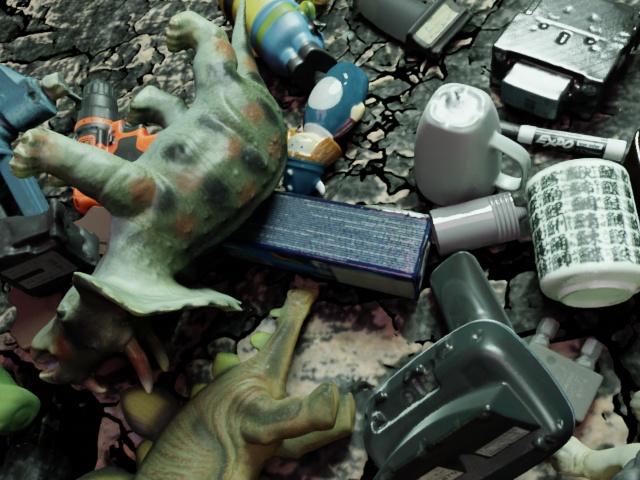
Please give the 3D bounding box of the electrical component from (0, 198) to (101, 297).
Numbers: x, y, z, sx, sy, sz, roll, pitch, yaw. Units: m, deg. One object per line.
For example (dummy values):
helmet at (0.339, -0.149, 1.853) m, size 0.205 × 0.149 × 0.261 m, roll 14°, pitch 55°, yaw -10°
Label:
electrical component at (-0.273, 0.015, 0.492) m, size 0.119 × 0.074 × 0.048 m, roll -20°, pitch 57°, yaw -1°

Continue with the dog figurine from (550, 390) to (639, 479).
dog figurine at (0.233, 0.141, 0.290) m, size 0.172 × 0.190 × 0.121 m, roll -28°, pitch 70°, yaw -4°

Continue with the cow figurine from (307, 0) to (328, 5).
cow figurine at (0.014, -0.368, 0.675) m, size 0.098 × 0.068 × 0.167 m, roll 31°, pitch 72°, yaw 31°

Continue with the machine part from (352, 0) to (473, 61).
machine part at (0.099, -0.260, 0.619) m, size 0.139 × 0.039 × 0.084 m, roll 35°, pitch 85°, yaw 24°

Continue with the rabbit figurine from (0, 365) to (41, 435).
rabbit figurine at (-0.358, 0.124, 0.466) m, size 0.121 × 0.170 × 0.159 m, roll -38°, pitch 62°, yaw -7°

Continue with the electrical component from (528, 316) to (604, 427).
electrical component at (0.181, 0.111, 0.422) m, size 0.063 × 0.021 × 0.094 m, roll 26°, pitch 74°, yaw 24°

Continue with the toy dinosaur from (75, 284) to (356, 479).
toy dinosaur at (-0.100, 0.229, 0.393) m, size 0.199 × 0.104 × 0.471 m, roll 5°, pitch 56°, yaw 25°

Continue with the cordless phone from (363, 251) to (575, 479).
cordless phone at (0.093, 0.099, 0.423) m, size 0.146 × 0.088 × 0.184 m, roll -46°, pitch 29°, yaw 26°

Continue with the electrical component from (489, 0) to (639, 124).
electrical component at (0.239, -0.181, 0.533) m, size 0.115 × 0.058 × 0.134 m, roll 29°, pitch 73°, yaw 27°

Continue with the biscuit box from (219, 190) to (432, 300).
biscuit box at (-0.001, -0.002, 0.502) m, size 0.203 × 0.059 × 0.063 m, roll 12°, pitch 69°, yaw 19°

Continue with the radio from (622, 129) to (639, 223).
radio at (0.368, -0.035, 0.417) m, size 0.230 × 0.073 × 0.131 m, roll -5°, pitch 63°, yaw 12°

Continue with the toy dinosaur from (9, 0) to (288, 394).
toy dinosaur at (-0.101, -0.064, 0.459) m, size 0.192 × 0.131 × 0.405 m, roll 37°, pitch 62°, yaw -8°

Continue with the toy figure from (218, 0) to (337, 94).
toy figure at (-0.052, -0.251, 0.622) m, size 0.082 × 0.089 × 0.180 m, roll -29°, pitch 58°, yaw -9°

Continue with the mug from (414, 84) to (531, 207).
mug at (0.132, -0.082, 0.481) m, size 0.110 × 0.107 × 0.081 m, roll 31°, pitch 76°, yaw 27°

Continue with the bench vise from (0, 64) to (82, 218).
bench vise at (-0.352, -0.076, 0.601) m, size 0.224 × 0.129 × 0.240 m, roll -30°, pitch 81°, yaw -12°

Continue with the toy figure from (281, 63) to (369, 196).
toy figure at (0.000, -0.114, 0.561) m, size 0.064 × 0.057 × 0.154 m, roll 0°, pitch 58°, yaw 57°

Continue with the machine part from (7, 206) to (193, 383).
machine part at (-0.220, 0.049, 0.535) m, size 0.179 × 0.056 × 0.179 m, roll -6°, pitch 61°, yaw 11°
